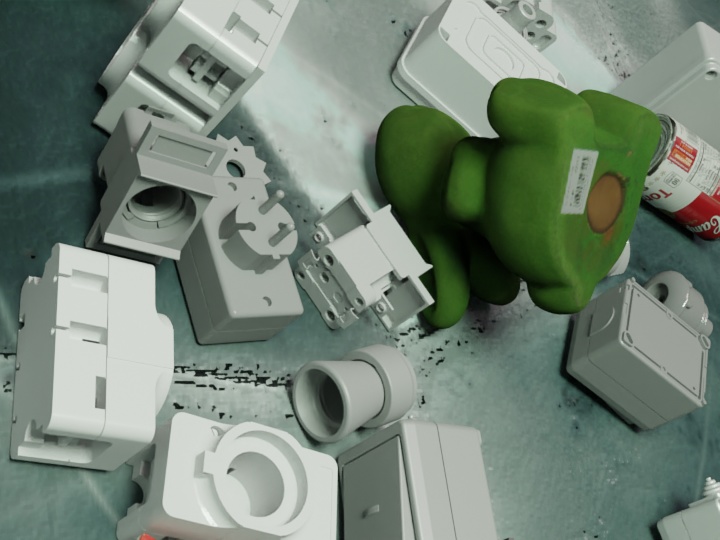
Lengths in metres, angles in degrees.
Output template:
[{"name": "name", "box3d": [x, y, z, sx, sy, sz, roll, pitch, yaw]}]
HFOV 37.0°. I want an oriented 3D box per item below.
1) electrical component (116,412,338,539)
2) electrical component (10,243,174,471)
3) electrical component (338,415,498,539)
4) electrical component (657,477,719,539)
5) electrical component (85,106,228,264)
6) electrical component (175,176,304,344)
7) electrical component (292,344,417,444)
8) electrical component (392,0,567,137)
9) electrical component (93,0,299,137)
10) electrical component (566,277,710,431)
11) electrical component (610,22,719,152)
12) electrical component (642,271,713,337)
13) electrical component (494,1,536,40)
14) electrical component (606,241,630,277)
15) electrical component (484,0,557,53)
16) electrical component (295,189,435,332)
[{"name": "electrical component", "box3d": [-0.058, 0.106, 0.503, 0.089, 0.056, 0.050, 22, 51, -29]}, {"name": "electrical component", "box3d": [-0.122, 0.041, 0.495, 0.056, 0.050, 0.089, 15, 55, -33]}, {"name": "electrical component", "box3d": [0.026, 0.120, 0.562, 0.061, 0.062, 0.096, 13, 56, -34]}, {"name": "electrical component", "box3d": [0.239, 0.184, 0.701, 0.062, 0.061, 0.096, -2, 65, -41]}, {"name": "electrical component", "box3d": [-0.107, -0.046, 0.549, 0.042, 0.081, 0.063, 15, 36, -34]}, {"name": "electrical component", "box3d": [-0.058, -0.014, 0.567, 0.047, 0.076, 0.083, -1, 64, -41]}, {"name": "electrical component", "box3d": [-0.002, 0.066, 0.585, 0.055, 0.045, 0.045, -11, 71, -44]}, {"name": "electrical component", "box3d": [0.087, -0.139, 0.785, 0.113, 0.057, 0.078, 39, 45, -14]}, {"name": "electrical component", "box3d": [-0.080, -0.157, 0.620, 0.060, 0.105, 0.186, 34, 46, -18]}, {"name": "electrical component", "box3d": [0.194, 0.064, 0.741, 0.096, 0.061, 0.061, 37, 45, -16]}, {"name": "electrical component", "box3d": [0.290, -0.141, 0.921, 0.109, 0.109, 0.056, 23, 48, -28]}, {"name": "electrical component", "box3d": [0.243, 0.033, 0.817, 0.062, 0.048, 0.048, 31, 47, -31]}, {"name": "electrical component", "box3d": [0.108, -0.181, 0.827, 0.043, 0.062, 0.043, 21, 51, -29]}, {"name": "electrical component", "box3d": [0.167, -0.014, 0.782, 0.081, 0.043, 0.043, -9, 69, -43]}, {"name": "electrical component", "box3d": [0.122, -0.218, 0.867, 0.078, 0.058, 0.057, 21, 54, -30]}, {"name": "electrical component", "box3d": [0.000, 0.000, 0.633, 0.064, 0.042, 0.081, -32, 86, -43]}]
